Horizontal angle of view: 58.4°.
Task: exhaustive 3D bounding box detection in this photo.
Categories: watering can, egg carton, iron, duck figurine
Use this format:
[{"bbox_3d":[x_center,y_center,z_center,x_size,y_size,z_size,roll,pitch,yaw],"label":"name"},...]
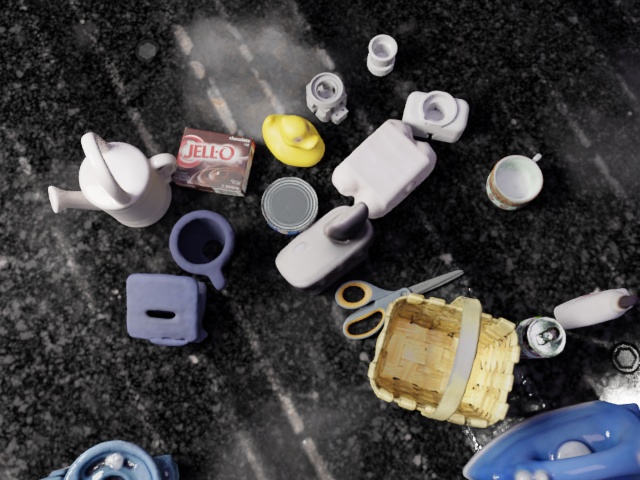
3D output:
[{"bbox_3d":[-0.291,-0.082,0.808,0.101,0.194,0.173,44,82,9],"label":"watering can"},{"bbox_3d":[0.099,-0.107,0.872,0.107,0.069,0.150,44,82,9],"label":"egg carton"},{"bbox_3d":[0.327,0.292,0.752,0.258,0.141,0.118,-13,79,-2],"label":"iron"},{"bbox_3d":[-0.042,-0.164,0.877,0.104,0.086,0.077,33,81,7],"label":"duck figurine"}]

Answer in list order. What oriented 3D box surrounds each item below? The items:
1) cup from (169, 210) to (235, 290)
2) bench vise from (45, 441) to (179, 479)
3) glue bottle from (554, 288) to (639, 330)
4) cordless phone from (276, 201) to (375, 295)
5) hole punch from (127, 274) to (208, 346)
[{"bbox_3d":[-0.158,0.022,0.836,0.091,0.095,0.117,-25,79,-4],"label":"cup"},{"bbox_3d":[-0.298,0.334,0.712,0.207,0.220,0.121,-27,79,-4],"label":"bench vise"},{"bbox_3d":[0.384,0.089,0.776,0.078,0.173,0.037,-23,79,-4],"label":"glue bottle"},{"bbox_3d":[0.007,0.003,0.792,0.147,0.185,0.094,-41,81,-7],"label":"cordless phone"},{"bbox_3d":[-0.219,0.100,0.823,0.108,0.091,0.101,3,79,2],"label":"hole punch"}]
